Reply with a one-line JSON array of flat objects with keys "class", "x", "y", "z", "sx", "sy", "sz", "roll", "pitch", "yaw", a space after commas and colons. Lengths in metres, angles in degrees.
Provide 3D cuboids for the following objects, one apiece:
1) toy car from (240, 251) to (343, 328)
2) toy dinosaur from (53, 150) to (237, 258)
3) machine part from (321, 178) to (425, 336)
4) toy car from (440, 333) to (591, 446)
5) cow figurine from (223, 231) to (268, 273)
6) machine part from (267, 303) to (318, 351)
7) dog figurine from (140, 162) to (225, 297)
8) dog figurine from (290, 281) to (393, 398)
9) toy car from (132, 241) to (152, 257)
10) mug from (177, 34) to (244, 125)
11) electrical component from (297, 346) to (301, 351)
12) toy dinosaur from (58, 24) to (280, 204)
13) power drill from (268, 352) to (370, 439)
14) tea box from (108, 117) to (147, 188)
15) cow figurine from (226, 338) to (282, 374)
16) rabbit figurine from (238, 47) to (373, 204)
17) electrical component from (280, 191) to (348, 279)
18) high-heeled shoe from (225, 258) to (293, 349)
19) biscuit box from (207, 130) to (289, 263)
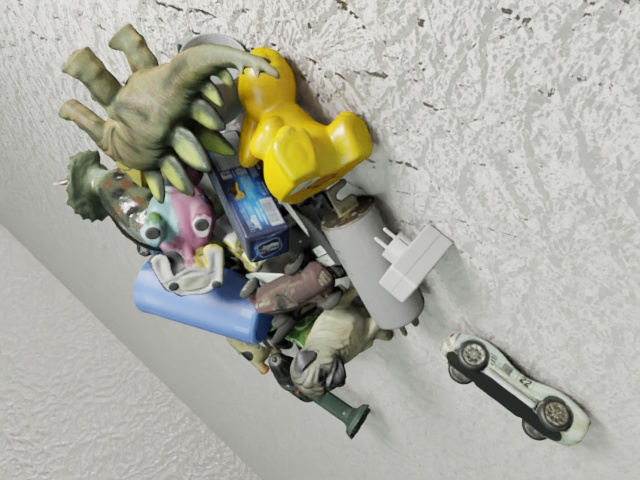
[{"class": "toy car", "x": -0.050, "y": 0.082, "z": 0.802, "sx": 0.089, "sy": 0.053, "sz": 0.202, "roll": 44, "pitch": 140, "yaw": -16}, {"class": "toy dinosaur", "x": -0.308, "y": -0.052, "z": 0.966, "sx": 0.405, "sy": 0.192, "sz": 0.131, "roll": 37, "pitch": 151, "yaw": 18}, {"class": "machine part", "x": 0.071, "y": 0.031, "z": 0.701, "sx": 0.079, "sy": 0.079, "sz": 0.243, "roll": 3, "pitch": 130, "yaw": 50}, {"class": "toy car", "x": 0.246, "y": 0.190, "z": 0.699, "sx": 0.202, "sy": 0.056, "sz": 0.073, "roll": 36, "pitch": 155, "yaw": 20}, {"class": "cow figurine", "x": -0.100, "y": 0.000, "z": 0.883, "sx": 0.068, "sy": 0.098, "sz": 0.167, "roll": 40, "pitch": 169, "yaw": 3}, {"class": "machine part", "x": -0.045, "y": 0.135, "z": 0.924, "sx": 0.039, "sy": 0.084, "sz": 0.138, "roll": 42, "pitch": 123, "yaw": 9}, {"class": "dog figurine", "x": -0.220, "y": -0.039, "z": 0.866, "sx": 0.219, "sy": 0.108, "sz": 0.191, "roll": -112, "pitch": 12, "yaw": -54}, {"class": "dog figurine", "x": 0.016, "y": 0.165, "z": 0.821, "sx": 0.121, "sy": 0.190, "sz": 0.172, "roll": 35, "pitch": 150, "yaw": 18}, {"class": "toy car", "x": -0.299, "y": -0.012, "z": 1.097, "sx": 0.162, "sy": 0.109, "sz": 0.102, "roll": 26, "pitch": 129, "yaw": 16}, {"class": "mug", "x": -0.143, "y": -0.201, "z": 0.689, "sx": 0.110, "sy": 0.081, "sz": 0.107, "roll": 37, "pitch": 155, "yaw": 13}, {"class": "electrical component", "x": -0.021, "y": 0.211, "z": 1.074, "sx": 0.078, "sy": 0.045, "sz": 0.102, "roll": -124, "pitch": 16, "yaw": -50}, {"class": "toy dinosaur", "x": -0.196, "y": -0.151, "z": 0.643, "sx": 0.198, "sy": 0.105, "sz": 0.472, "roll": 47, "pitch": 154, "yaw": -15}, {"class": "power drill", "x": -0.003, "y": 0.319, "z": 1.105, "sx": 0.207, "sy": 0.086, "sz": 0.231, "roll": 24, "pitch": 160, "yaw": 19}, {"class": "tea box", "x": -0.283, "y": -0.174, "z": 0.879, "sx": 0.068, "sy": 0.098, "sz": 0.169, "roll": 40, "pitch": 148, "yaw": 9}, {"class": "cow figurine", "x": -0.186, "y": 0.212, "z": 1.234, "sx": 0.195, "sy": 0.085, "sz": 0.127, "roll": 28, "pitch": 155, "yaw": 44}, {"class": "rabbit figurine", "x": -0.038, "y": -0.137, "z": 0.631, "sx": 0.173, "sy": 0.122, "sz": 0.162, "roll": 62, "pitch": 159, "yaw": 0}, {"class": "electrical component", "x": -0.002, "y": -0.002, "z": 0.773, "sx": 0.134, "sy": 0.058, "sz": 0.115, "roll": 52, "pitch": 151, "yaw": -11}, {"class": "high-heeled shoe", "x": -0.135, "y": 0.134, "z": 1.085, "sx": 0.145, "sy": 0.086, "sz": 0.248, "roll": 25, "pitch": 150, "yaw": 31}, {"class": "biscuit box", "x": -0.107, "y": -0.064, "z": 0.749, "sx": 0.062, "sy": 0.059, "sz": 0.203, "roll": 95, "pitch": 152, "yaw": -53}]
